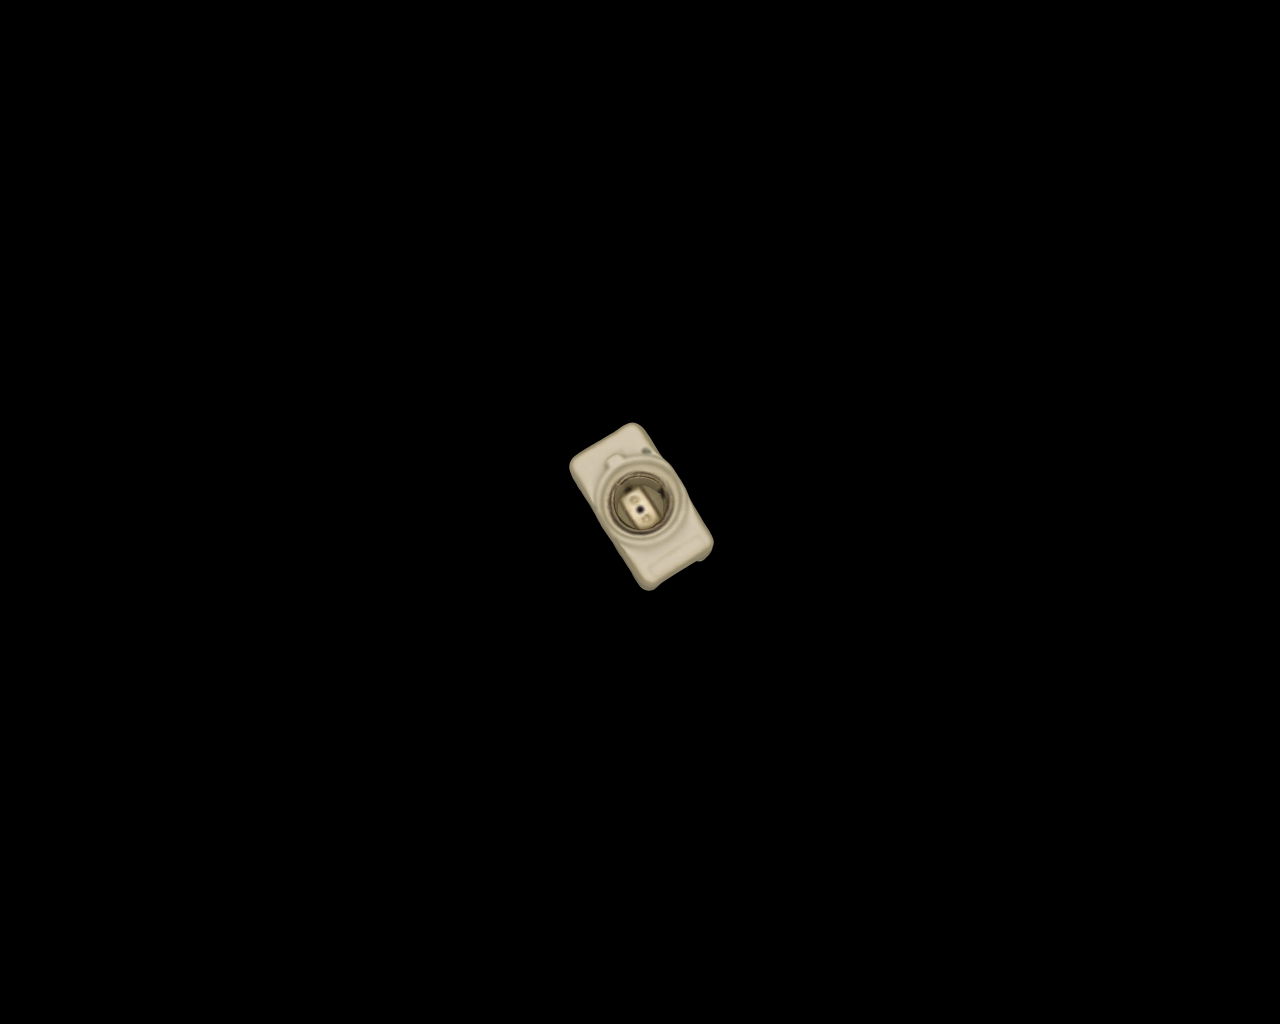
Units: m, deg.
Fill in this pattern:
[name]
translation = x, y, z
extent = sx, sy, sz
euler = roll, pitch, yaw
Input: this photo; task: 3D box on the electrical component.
[electrical component]
translation = 0.001, -0.003, 0.650
extent = 0.050, 0.089, 0.055
euler = -31, -7, -5
